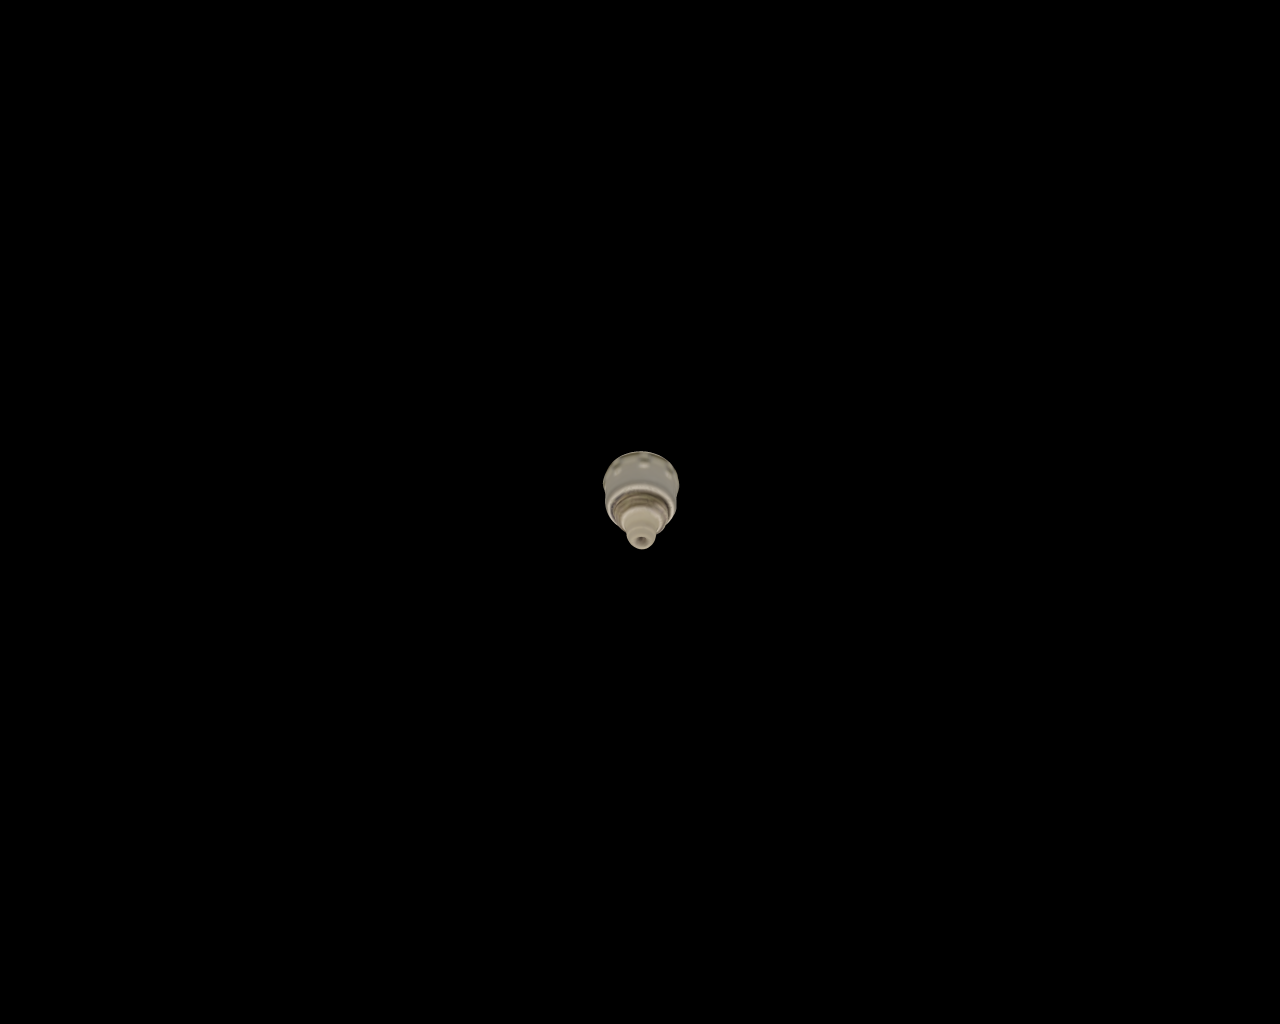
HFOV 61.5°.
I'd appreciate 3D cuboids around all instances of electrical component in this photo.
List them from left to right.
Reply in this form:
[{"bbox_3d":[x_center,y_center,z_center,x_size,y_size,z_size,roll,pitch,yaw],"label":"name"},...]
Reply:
[{"bbox_3d":[0.001,-0.003,0.650,0.048,0.048,0.062,0,43,0],"label":"electrical component"}]
